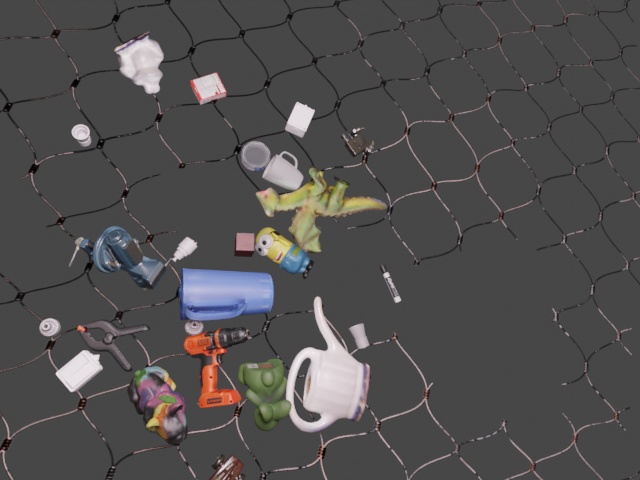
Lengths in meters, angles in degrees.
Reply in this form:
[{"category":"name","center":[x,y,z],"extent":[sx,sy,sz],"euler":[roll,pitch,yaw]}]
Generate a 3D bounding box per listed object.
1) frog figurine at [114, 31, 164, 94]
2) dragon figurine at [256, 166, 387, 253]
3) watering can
[{"category":"frog figurine","center":[-0.517,-0.514,1.518],"extent":[0.123,0.156,0.139],"euler":[12,47,46]},{"category":"dragon figurine","center":[0.005,-0.076,1.514],"extent":[0.407,0.242,0.123],"euler":[24,2,-27]},{"category":"watering can","center":[0.035,0.344,1.391],"extent":[0.224,0.353,0.103],"euler":[18,-19,-10]}]
